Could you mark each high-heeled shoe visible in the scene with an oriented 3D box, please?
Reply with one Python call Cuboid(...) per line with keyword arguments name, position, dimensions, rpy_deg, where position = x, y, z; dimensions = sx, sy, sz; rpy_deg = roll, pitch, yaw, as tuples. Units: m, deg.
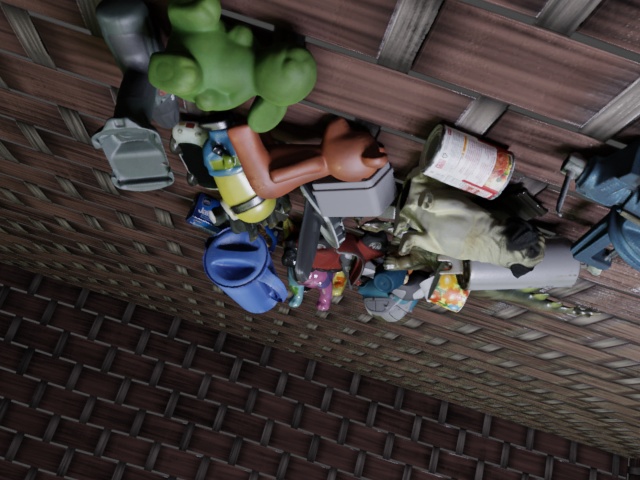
Cuboid(name="high-heeled shoe", position=(0.155, 0.053, 1.162), dimensions=(0.249, 0.086, 0.145), rpy_deg=(-2, 127, 1))

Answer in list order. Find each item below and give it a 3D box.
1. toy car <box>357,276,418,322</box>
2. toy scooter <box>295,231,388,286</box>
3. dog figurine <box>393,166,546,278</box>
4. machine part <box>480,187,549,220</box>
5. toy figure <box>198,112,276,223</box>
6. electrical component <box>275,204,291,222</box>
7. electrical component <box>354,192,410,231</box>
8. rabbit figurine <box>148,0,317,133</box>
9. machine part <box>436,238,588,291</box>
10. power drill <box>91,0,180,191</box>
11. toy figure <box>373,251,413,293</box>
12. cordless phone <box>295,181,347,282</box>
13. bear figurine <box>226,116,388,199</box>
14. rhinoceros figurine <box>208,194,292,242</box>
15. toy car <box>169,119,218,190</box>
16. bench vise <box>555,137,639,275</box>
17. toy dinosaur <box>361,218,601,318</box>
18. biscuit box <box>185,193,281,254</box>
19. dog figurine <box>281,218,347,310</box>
Cuboid(name="toy car", position=(0.161, 0.145, 1.303), dimensions=(0.162, 0.103, 0.109), rpy_deg=(-4, 150, 39))
Cuboid(name="toy scooter", position=(0.041, 0.036, 1.074), dimensions=(0.184, 0.075, 0.135), rpy_deg=(3, 130, -3))
Cuboid(name="dog figurine", position=(0.215, -0.029, 0.779), dimensions=(0.191, 0.172, 0.121), rpy_deg=(14, 131, -8))
Cuboid(name="machine part", position=(0.269, -0.045, 0.823), dimensions=(0.084, 0.039, 0.139), rpy_deg=(26, 157, -35))
Cuboid(name="toy figure", position=(-0.128, -0.108, 0.835), dimensions=(0.089, 0.082, 0.179), rpy_deg=(11, 129, 35))
Cuboid(name="electrical component", position=(-0.093, -0.062, 1.081), dimensions=(0.063, 0.021, 0.094), rpy_deg=(21, 158, -8))
Cuboid(name="electrical component", position=(0.100, -0.049, 0.875), dimensions=(0.102, 0.078, 0.045), rpy_deg=(7, 116, 13))
Cuboid(name="rabbit figurine", position=(-0.084, -0.185, 0.617), dimensions=(0.170, 0.121, 0.159), rpy_deg=(14, 166, 14))
Cuboid(name="machine part", position=(0.299, 0.037, 0.821), dimensions=(0.243, 0.079, 0.079), rpy_deg=(-1, 160, -5))
Cuboid(name="power drill", position=(-0.216, -0.164, 0.673), dimensions=(0.086, 0.207, 0.231), rpy_deg=(0, 148, 0))
Cuboid(name="toy figure", position=(0.155, 0.055, 1.068), dimensions=(0.064, 0.154, 0.058), rpy_deg=(47, 125, 3))
Cuboid(name="cordless phone", position=(-0.002, -0.003, 0.935), dimensions=(0.089, 0.184, 0.146), rpy_deg=(7, 158, 13))
Cuboid(name="bear figurine", position=(-0.011, -0.129, 0.748), dimensions=(0.196, 0.120, 0.131), rpy_deg=(-16, 105, 13))
Cuboid(name="rhinoceros figurine", position=(-0.141, -0.058, 1.023), dimensions=(0.190, 0.073, 0.112), rpy_deg=(-19, 118, 46))
Cuboid(name="toy car", position=(-0.200, -0.140, 0.922), dimensions=(0.074, 0.056, 0.201), rpy_deg=(9, 160, 4))
Cuboid(name="bench vise", position=(0.388, -0.019, 0.688), dimensions=(0.224, 0.129, 0.240), rpy_deg=(18, 156, 5))
Cuboid(name="toy dinosaur", position=(0.285, 0.055, 0.971), dimensions=(0.471, 0.105, 0.198), rpy_deg=(23, 157, -18))
Cuboid(name="biscuit box", position=(-0.191, -0.030, 1.184), dimensions=(0.202, 0.063, 0.059), rpy_deg=(26, 156, -23))
Cuboid(name="dog figurine", position=(-0.017, 0.037, 1.182), dimensions=(0.109, 0.191, 0.218), rpy_deg=(10, 124, 27))
